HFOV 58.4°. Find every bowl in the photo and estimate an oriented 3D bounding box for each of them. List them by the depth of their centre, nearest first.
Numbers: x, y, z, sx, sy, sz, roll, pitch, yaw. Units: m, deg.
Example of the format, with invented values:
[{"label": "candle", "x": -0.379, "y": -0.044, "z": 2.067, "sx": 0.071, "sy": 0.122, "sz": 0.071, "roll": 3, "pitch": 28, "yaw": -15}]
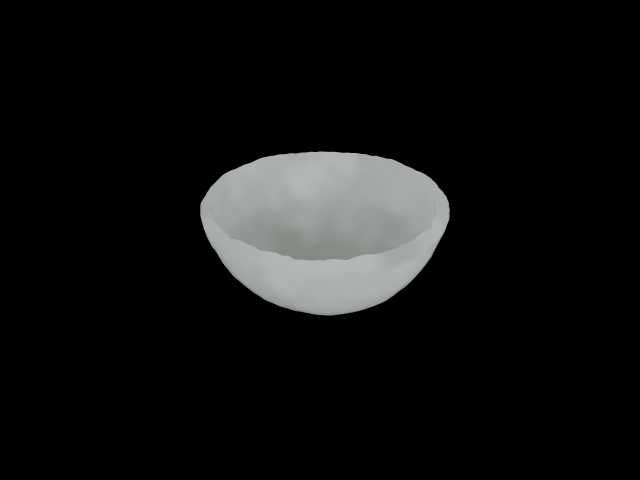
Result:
[{"label": "bowl", "x": 0.004, "y": 0.001, "z": 0.400, "sx": 0.167, "sy": 0.075, "sz": 0.167, "roll": 0, "pitch": 31, "yaw": 0}]
